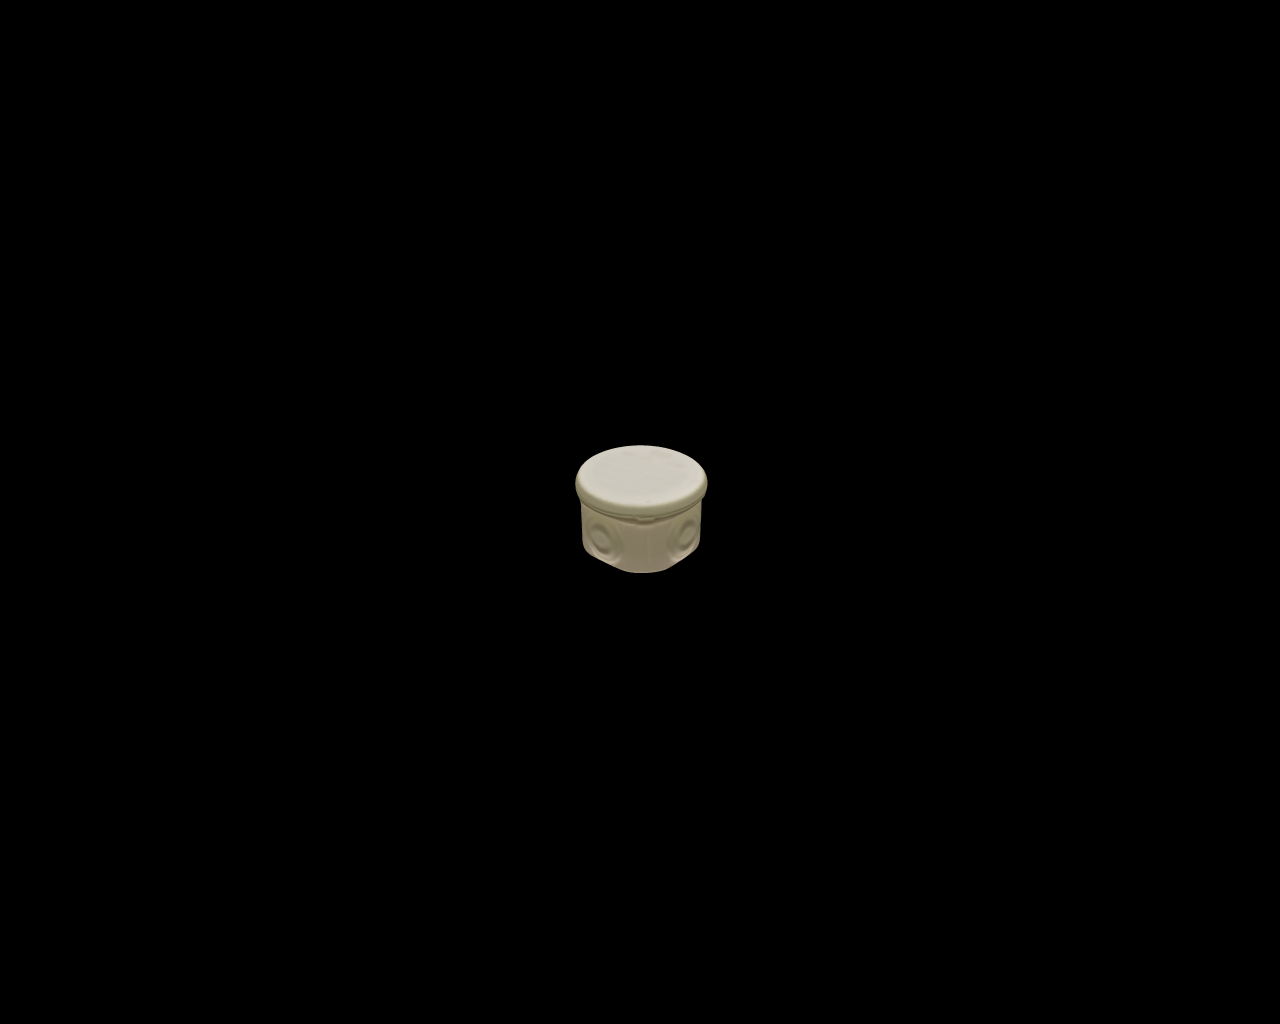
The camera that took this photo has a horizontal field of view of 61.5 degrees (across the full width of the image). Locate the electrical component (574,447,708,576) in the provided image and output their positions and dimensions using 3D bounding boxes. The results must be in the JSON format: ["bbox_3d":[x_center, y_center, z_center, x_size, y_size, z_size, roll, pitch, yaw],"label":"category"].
[{"bbox_3d":[0.001,-0.003,0.650,0.080,0.050,0.080,0,31,0],"label":"electrical component"}]
